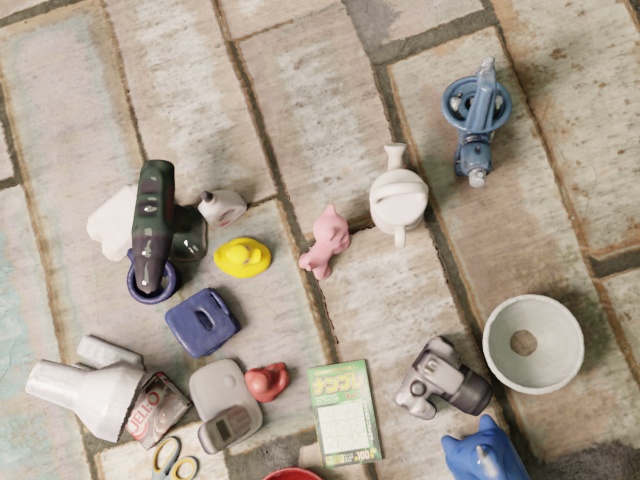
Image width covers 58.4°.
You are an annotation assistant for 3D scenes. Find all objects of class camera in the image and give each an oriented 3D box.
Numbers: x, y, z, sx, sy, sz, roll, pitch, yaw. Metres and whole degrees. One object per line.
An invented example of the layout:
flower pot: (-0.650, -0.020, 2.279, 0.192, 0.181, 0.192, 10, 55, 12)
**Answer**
camera: (0.216, 0.255, 0.979, 0.136, 0.101, 0.143, 33, 87, 9)

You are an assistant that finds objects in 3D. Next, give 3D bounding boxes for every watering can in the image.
watering can: (0.132, -0.079, 0.985, 0.101, 0.194, 0.173, -25, 80, 2)

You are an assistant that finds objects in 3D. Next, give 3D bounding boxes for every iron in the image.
iron: (0.303, 0.426, 0.927, 0.118, 0.141, 0.258, -29, 81, 1)

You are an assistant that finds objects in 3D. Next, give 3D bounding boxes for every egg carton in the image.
egg carton: (-0.365, -0.037, 1.091, 0.150, 0.069, 0.107, -42, 80, -1)

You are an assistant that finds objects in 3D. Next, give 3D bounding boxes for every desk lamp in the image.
desk lamp: (-0.382, 0.250, 0.981, 0.203, 0.213, 0.118, 19, 84, 8)

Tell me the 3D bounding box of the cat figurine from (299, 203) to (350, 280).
cat figurine: (0.009, 0.004, 1.025, 0.067, 0.118, 0.128, 31, 86, 9)

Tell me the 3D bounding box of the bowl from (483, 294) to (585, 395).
bowl: (0.360, 0.178, 0.989, 0.167, 0.075, 0.167, -1, 82, 6)

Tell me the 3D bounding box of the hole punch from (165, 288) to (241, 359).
hole punch: (-0.212, 0.148, 1.040, 0.101, 0.091, 0.108, -38, 80, 0)

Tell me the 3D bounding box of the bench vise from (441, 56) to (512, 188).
bench vise: (0.281, -0.205, 0.975, 0.121, 0.220, 0.207, -18, 81, 3)

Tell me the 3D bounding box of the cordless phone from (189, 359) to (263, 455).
cordless phone: (-0.174, 0.284, 0.971, 0.094, 0.185, 0.147, -31, 80, 1)

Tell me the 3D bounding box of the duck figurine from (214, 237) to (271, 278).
duck figurine: (-0.148, 0.030, 1.053, 0.104, 0.086, 0.077, 1, 82, 6)

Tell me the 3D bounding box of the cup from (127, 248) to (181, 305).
cup: (-0.304, 0.066, 1.058, 0.092, 0.095, 0.117, -42, 80, -1)

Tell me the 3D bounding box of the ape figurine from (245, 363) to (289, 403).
ape figurine: (-0.098, 0.252, 1.015, 0.077, 0.092, 0.076, 20, 85, 8)

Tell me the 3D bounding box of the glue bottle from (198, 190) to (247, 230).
glue bottle: (-0.183, -0.062, 1.024, 0.078, 0.173, 0.037, -41, 80, -1)

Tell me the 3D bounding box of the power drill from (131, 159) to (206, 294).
power drill: (-0.267, -0.017, 1.008, 0.075, 0.208, 0.230, -5, 82, 5)
